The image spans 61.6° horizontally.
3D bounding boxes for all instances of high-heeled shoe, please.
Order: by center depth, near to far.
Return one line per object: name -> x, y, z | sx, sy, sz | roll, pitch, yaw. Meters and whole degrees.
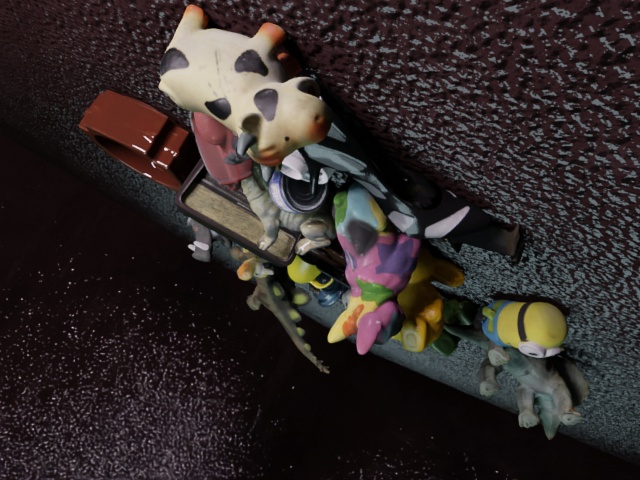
high-heeled shoe -> 0.088, -0.085, 0.596 | 0.249, 0.086, 0.145 | 10, 135, -1

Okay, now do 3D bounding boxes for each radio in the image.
radio -> -0.128, -0.058, 0.956 | 0.229, 0.131, 0.073 | 30, 167, -8

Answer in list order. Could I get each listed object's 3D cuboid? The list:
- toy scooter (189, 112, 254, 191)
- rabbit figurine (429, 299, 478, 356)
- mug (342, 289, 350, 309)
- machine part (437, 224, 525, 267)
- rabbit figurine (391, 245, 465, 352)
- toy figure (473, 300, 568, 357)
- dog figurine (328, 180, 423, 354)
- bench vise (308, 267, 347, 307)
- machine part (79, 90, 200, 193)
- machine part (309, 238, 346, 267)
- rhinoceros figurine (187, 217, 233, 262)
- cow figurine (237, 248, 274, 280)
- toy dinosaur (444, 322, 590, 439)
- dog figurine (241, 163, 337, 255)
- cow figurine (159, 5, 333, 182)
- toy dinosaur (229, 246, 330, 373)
toy scooter -> -0.117, -0.128, 0.673 | 0.184, 0.075, 0.135 | 6, 114, 69
rabbit figurine -> 0.228, 0.139, 1.126 | 0.170, 0.121, 0.159 | 46, 175, 2
mug -> 0.102, 0.115, 1.202 | 0.081, 0.107, 0.109 | 10, 125, 67
machine part -> 0.197, -0.006, 0.692 | 0.139, 0.039, 0.084 | 18, 157, 45
rabbit figurine -> 0.162, 0.077, 0.887 | 0.162, 0.173, 0.122 | -16, -166, -29
toy figure -> 0.329, 0.139, 0.896 | 0.180, 0.082, 0.089 | -162, 58, -73
dog figurine -> 0.065, 0.046, 0.765 | 0.191, 0.219, 0.109 | 35, 162, -34
bench vise -> 0.031, 0.113, 1.363 | 0.240, 0.129, 0.224 | 37, 168, -19
machine part -> -0.318, -0.177, 0.994 | 0.202, 0.087, 0.201 | 24, 168, 12
machine part -> -0.002, -0.003, 1.093 | 0.179, 0.056, 0.179 | 27, 169, 5
rhinoceros figurine -> -0.193, -0.052, 1.014 | 0.112, 0.190, 0.073 | 13, 171, -25
cow figurine -> -0.117, 0.028, 1.207 | 0.098, 0.167, 0.068 | 37, 160, -29
toy dinosaur -> 0.392, 0.237, 1.059 | 0.131, 0.192, 0.404 | -37, 101, 31
dog figurine -> -0.046, -0.079, 0.814 | 0.172, 0.121, 0.190 | -7, 141, 7
cow figurine -> -0.075, -0.139, 0.516 | 0.195, 0.127, 0.085 | 25, 171, 24
toy dinosaur -> -0.109, 0.118, 1.331 | 0.471, 0.105, 0.198 | 62, 150, 4
